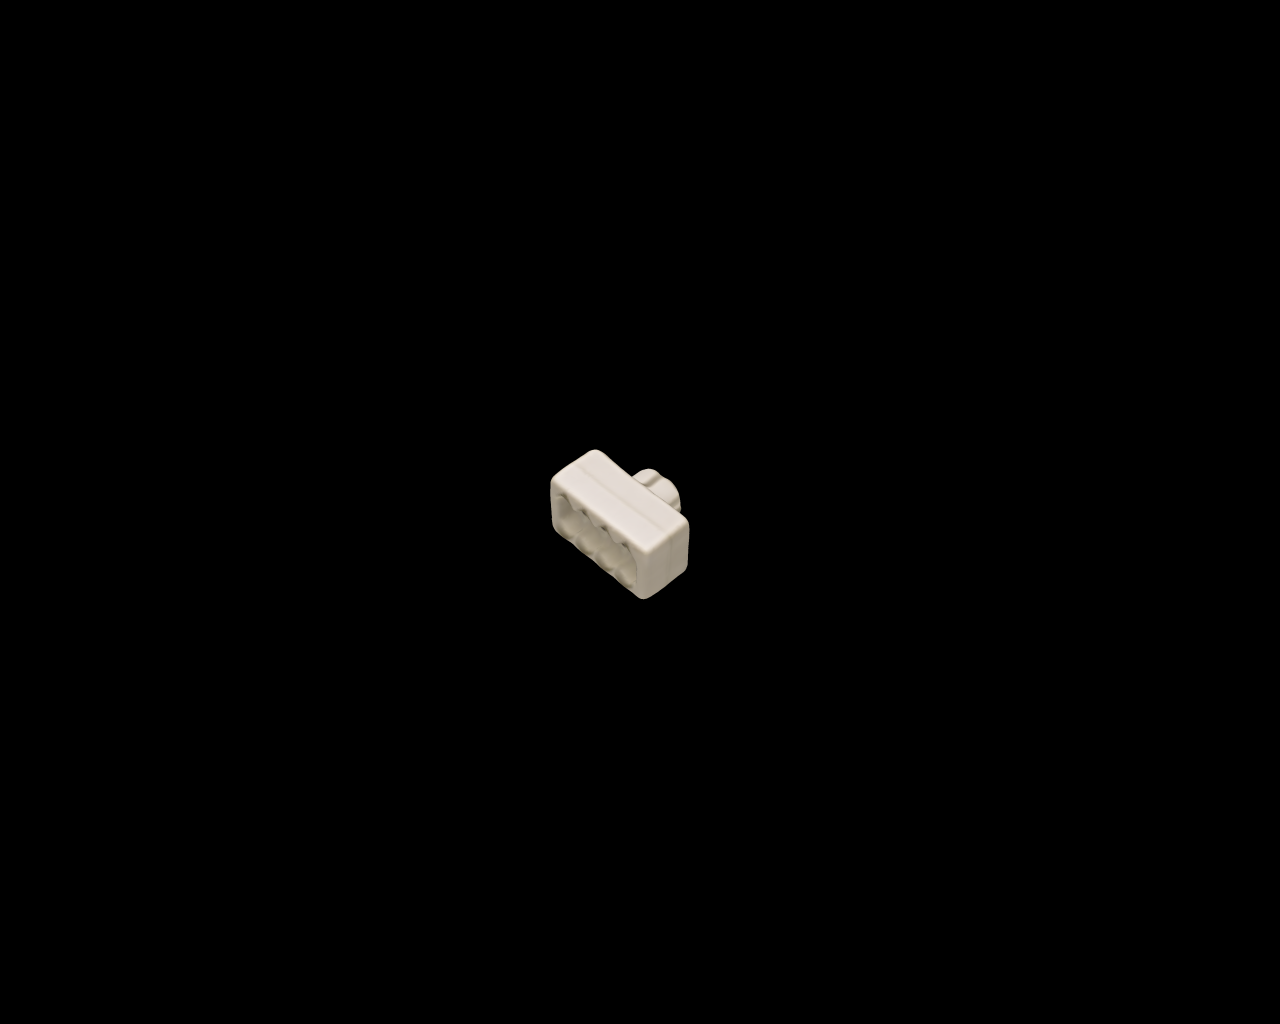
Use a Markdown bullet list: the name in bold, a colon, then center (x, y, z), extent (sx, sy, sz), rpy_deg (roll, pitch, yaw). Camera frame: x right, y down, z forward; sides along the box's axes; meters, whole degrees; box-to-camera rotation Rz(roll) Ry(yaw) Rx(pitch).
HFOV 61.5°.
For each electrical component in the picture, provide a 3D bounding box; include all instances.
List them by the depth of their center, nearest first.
- **electrical component**: center (0.001, -0.003, 0.650), extent (0.076, 0.047, 0.083), rpy_deg (-36, 58, -27)
